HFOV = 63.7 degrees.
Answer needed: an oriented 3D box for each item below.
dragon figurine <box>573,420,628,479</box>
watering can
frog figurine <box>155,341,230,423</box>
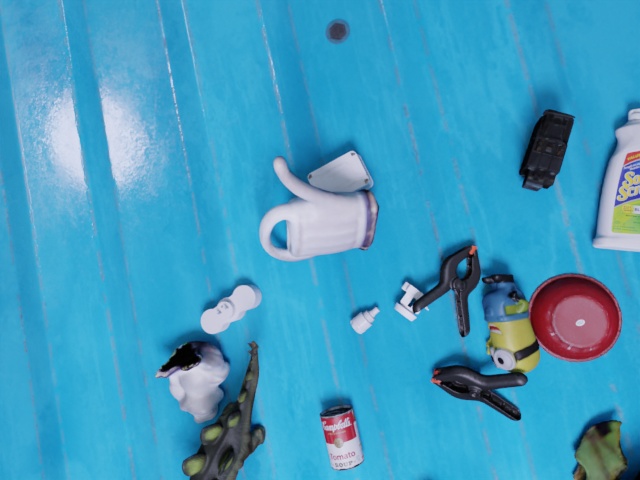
[{"bbox_3d":[0.496,0.399,0.812,0.405,0.121,0.248,-50,31,22],"label":"dragon figurine"},{"bbox_3d":[0.003,-0.047,0.934,0.225,0.340,0.106,-8,64,-12],"label":"watering can"},{"bbox_3d":[-0.248,0.296,1.080,0.137,0.125,0.157,-28,117,3],"label":"frog figurine"}]
